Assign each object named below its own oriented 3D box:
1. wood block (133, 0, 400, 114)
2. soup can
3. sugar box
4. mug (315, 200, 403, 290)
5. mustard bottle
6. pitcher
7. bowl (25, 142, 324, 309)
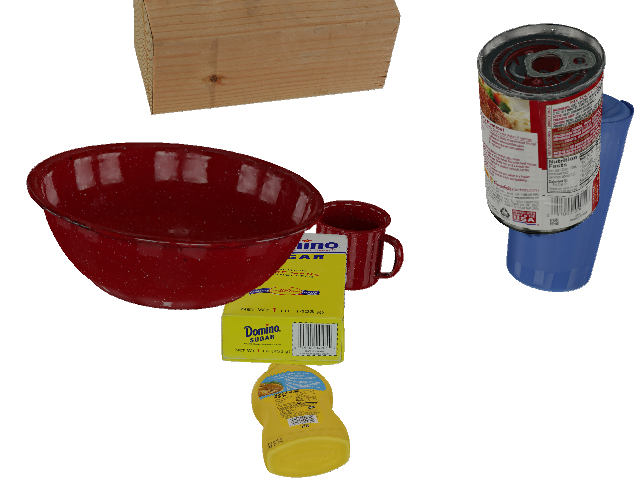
[{"bbox_3d":[-0.048,-0.178,0.905,0.205,0.090,0.091,-8,-34,-15],"label":"wood block"},{"bbox_3d":[0.126,-0.062,0.607,0.068,0.102,0.068,-7,43,6],"label":"soup can"},{"bbox_3d":[-0.025,0.042,0.872,0.093,0.048,0.176,2,24,1],"label":"sugar box"},{"bbox_3d":[0.045,0.010,1.270,0.117,0.081,0.093,16,27,23],"label":"mug"},{"bbox_3d":[-0.031,0.194,1.248,0.096,0.058,0.192,-8,29,-9],"label":"mustard bottle"},{"bbox_3d":[0.289,-0.060,1.310,0.149,0.243,0.145,4,27,2],"label":"pitcher"},{"bbox_3d":[-0.081,-0.005,0.592,0.162,0.055,0.162,7,21,-3],"label":"bowl"}]
